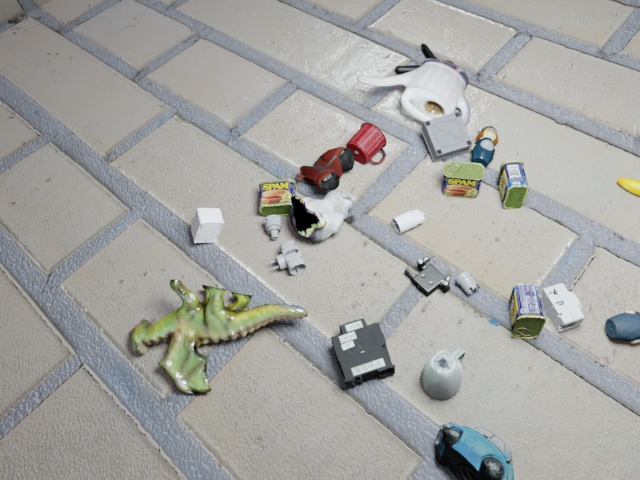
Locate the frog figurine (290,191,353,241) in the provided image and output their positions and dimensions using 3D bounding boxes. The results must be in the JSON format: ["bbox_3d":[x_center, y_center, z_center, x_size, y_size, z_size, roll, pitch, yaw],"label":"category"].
[{"bbox_3d":[0.004,-0.067,1.335,0.138,0.121,0.161,22,24,30],"label":"frog figurine"}]

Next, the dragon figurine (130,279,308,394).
[{"bbox_3d":[-0.249,0.223,1.159,0.411,0.120,0.246,10,73,16],"label":"dragon figurine"}]

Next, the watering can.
[{"bbox_3d":[0.303,-0.461,1.544,0.348,0.102,0.228,30,63,4],"label":"watering can"}]
